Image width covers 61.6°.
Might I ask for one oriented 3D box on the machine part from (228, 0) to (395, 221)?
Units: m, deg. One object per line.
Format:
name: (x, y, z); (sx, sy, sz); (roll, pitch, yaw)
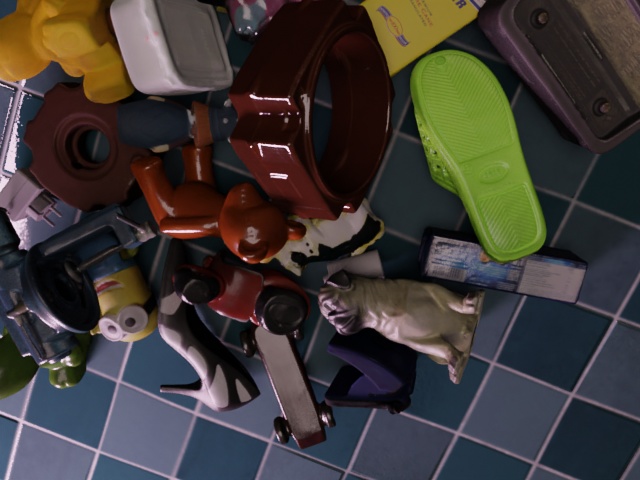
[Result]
machine part: (0.004, -0.138, 0.592); (0.087, 0.200, 0.201); (10, 63, 30)

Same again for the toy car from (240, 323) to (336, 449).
toy car: (-0.044, 0.199, 0.769); (0.089, 0.053, 0.202); (-22, 96, -1)

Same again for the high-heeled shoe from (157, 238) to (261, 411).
high-heeled shoe: (-0.151, 0.122, 0.755); (0.145, 0.086, 0.248); (2, 98, -12)

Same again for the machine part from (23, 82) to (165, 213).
machine part: (-0.301, -0.124, 0.715); (0.179, 0.056, 0.179); (1, 103, 6)

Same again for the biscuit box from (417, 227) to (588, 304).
biscuit box: (0.232, 0.031, 0.702); (0.203, 0.063, 0.059); (11, 104, 3)

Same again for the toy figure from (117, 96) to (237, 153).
toy figure: (-0.169, -0.145, 0.665); (0.154, 0.058, 0.064); (-5, 121, -20)

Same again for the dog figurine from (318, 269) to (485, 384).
dog figurine: (0.106, 0.095, 0.703); (0.191, 0.172, 0.121); (15, 73, 23)

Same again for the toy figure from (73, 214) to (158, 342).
toy figure: (-0.281, 0.054, 0.743); (0.082, 0.089, 0.180); (-23, 91, 28)

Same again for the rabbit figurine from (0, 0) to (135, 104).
rabbit figurine: (-0.316, -0.246, 0.633); (0.173, 0.121, 0.162); (-11, 73, 11)

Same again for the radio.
radio: (0.297, -0.218, 0.613); (0.131, 0.073, 0.229); (-42, 107, 12)

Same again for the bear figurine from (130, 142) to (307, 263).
bear figurine: (-0.121, -0.045, 0.656); (0.196, 0.120, 0.131); (9, 118, 40)

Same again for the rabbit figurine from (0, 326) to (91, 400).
rabbit figurine: (-0.380, 0.147, 0.724); (0.121, 0.170, 0.159); (34, 104, -4)

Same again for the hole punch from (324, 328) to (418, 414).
hole punch: (0.070, 0.161, 0.715); (0.116, 0.142, 0.092); (0, 99, 17)

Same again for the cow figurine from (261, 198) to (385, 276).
cow figurine: (-0.002, -0.002, 0.714); (0.167, 0.068, 0.098); (-33, 104, 12)

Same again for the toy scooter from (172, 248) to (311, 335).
toy scooter: (-0.105, 0.060, 0.716); (0.184, 0.135, 0.075); (18, 99, -19)

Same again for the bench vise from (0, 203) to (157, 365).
bench vise: (-0.314, 0.020, 0.641); (0.241, 0.129, 0.223); (-28, 82, 3)

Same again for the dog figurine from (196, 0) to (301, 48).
dog figurine: (-0.040, -0.330, 0.622); (0.219, 0.108, 0.191); (-15, 102, 11)
